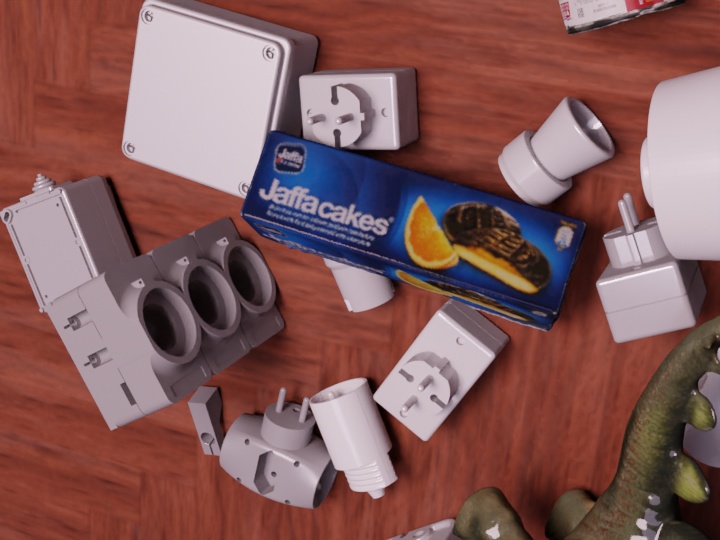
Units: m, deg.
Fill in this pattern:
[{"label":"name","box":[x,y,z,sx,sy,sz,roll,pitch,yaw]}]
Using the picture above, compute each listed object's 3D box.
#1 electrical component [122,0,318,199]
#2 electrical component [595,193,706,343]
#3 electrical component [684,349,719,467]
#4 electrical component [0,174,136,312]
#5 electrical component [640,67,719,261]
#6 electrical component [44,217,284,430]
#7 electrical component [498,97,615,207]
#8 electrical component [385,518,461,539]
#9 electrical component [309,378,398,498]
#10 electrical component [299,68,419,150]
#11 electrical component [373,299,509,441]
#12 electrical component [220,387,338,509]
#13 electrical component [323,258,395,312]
[{"label":"electrical component","box":[-0.094,-0.114,0.713,0.109,0.056,0.108,20,112,17]},{"label":"electrical component","box":[0.165,-0.007,0.628,0.047,0.066,0.076,-16,99,27]},{"label":"electrical component","box":[0.226,0.055,0.616,0.052,0.074,0.138,26,114,15]},{"label":"electrical component","box":[-0.210,-0.027,0.787,0.062,0.061,0.096,-16,99,26]},{"label":"electrical component","box":[0.187,-0.056,0.583,0.060,0.108,0.108,-4,104,31]},{"label":"electrical component","box":[-0.120,0.029,0.715,0.062,0.150,0.089,-25,95,29]},{"label":"electrical component","box":[0.117,-0.070,0.642,0.055,0.045,0.045,-39,88,30]},{"label":"electrical component","box":[0.037,0.223,0.760,0.095,0.054,0.059,-26,94,27]},{"label":"electrical component","box":[-0.001,0.121,0.751,0.043,0.043,0.081,-17,98,27]},{"label":"electrical component","box":[-0.007,-0.098,0.669,0.066,0.077,0.047,3,107,23]},{"label":"electrical component","box":[0.046,0.070,0.697,0.047,0.076,0.083,39,117,9]},{"label":"electrical component","box":[-0.054,0.122,0.774,0.077,0.043,0.079,21,113,17]},{"label":"electrical component","box":[0.000,0.000,0.717,0.040,0.040,0.046,-14,105,26]}]
